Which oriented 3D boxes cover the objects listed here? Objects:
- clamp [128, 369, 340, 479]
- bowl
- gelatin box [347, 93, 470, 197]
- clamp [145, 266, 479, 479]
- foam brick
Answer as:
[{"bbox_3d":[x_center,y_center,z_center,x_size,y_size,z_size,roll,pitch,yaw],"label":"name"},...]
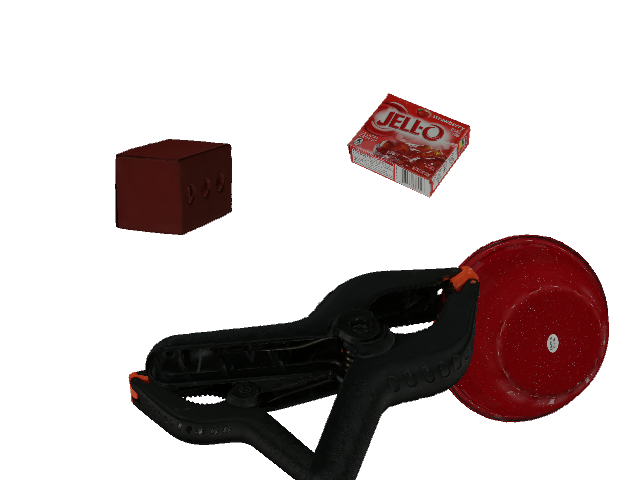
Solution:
[{"bbox_3d":[-0.053,0.132,0.880,0.210,0.036,0.164,11,31,18],"label":"clamp"},{"bbox_3d":[0.177,0.078,0.875,0.162,0.162,0.055,0,7,-15],"label":"bowl"},{"bbox_3d":[0.081,-0.089,0.980,0.089,0.073,0.030,27,-28,23],"label":"gelatin box"},{"bbox_3d":[0.019,0.061,0.493,0.171,0.039,0.120,-20,48,-27],"label":"clamp"},{"bbox_3d":[-0.102,-0.039,0.747,0.051,0.053,0.078,7,17,21],"label":"foam brick"}]
